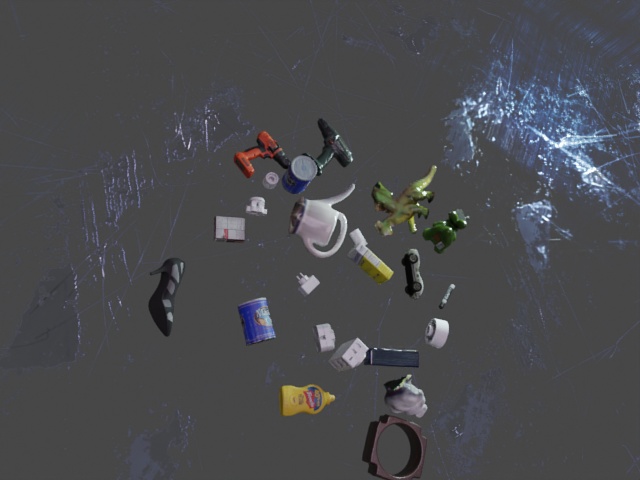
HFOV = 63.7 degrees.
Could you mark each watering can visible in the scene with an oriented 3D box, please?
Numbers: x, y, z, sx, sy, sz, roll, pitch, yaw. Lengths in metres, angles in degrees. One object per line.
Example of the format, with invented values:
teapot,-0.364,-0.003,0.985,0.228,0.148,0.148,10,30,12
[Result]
watering can,0.006,-0.100,1.992,0.224,0.102,0.354,22,65,-10

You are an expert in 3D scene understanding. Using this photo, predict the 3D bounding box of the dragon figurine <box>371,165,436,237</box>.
dragon figurine,0.336,-0.177,2.150,0.242,0.120,0.418,21,64,-3

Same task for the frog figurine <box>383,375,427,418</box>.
frog figurine,0.311,0.581,1.844,0.137,0.123,0.159,-31,93,6
